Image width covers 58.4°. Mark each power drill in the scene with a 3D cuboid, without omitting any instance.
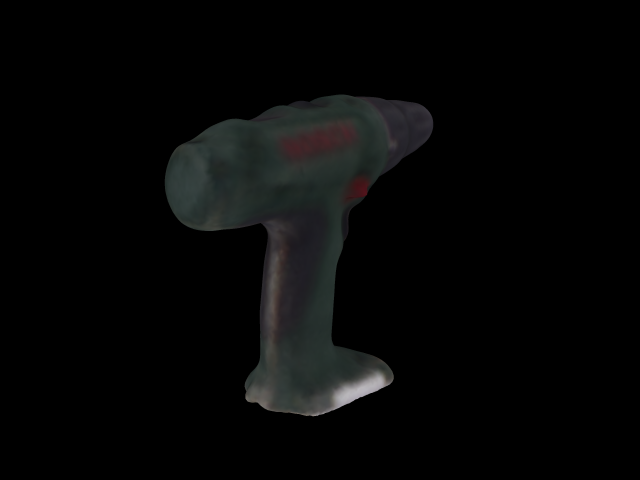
[{"bbox_3d":[0.004,0.001,0.400,0.075,0.208,0.230,6,9,43],"label":"power drill"}]
